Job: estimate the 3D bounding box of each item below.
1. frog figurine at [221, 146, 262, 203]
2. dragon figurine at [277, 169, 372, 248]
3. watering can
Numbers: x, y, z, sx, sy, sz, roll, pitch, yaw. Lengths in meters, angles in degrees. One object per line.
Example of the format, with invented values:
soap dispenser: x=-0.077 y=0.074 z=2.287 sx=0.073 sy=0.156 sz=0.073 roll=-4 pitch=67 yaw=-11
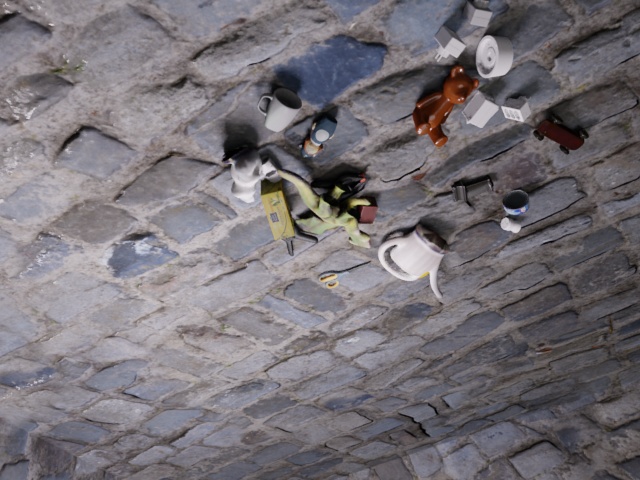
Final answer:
frog figurine: x=-0.211 y=-0.186 z=1.486 sx=0.124 sy=0.138 sz=0.157 roll=-33 pitch=114 yaw=-17
dragon figurine: x=0.005 y=-0.082 z=1.625 sx=0.408 sy=0.238 sz=0.125 roll=26 pitch=50 yaw=-17
watering can: x=0.374 y=0.074 z=1.849 sx=0.345 sy=0.221 sz=0.106 roll=31 pitch=30 yaw=-22
